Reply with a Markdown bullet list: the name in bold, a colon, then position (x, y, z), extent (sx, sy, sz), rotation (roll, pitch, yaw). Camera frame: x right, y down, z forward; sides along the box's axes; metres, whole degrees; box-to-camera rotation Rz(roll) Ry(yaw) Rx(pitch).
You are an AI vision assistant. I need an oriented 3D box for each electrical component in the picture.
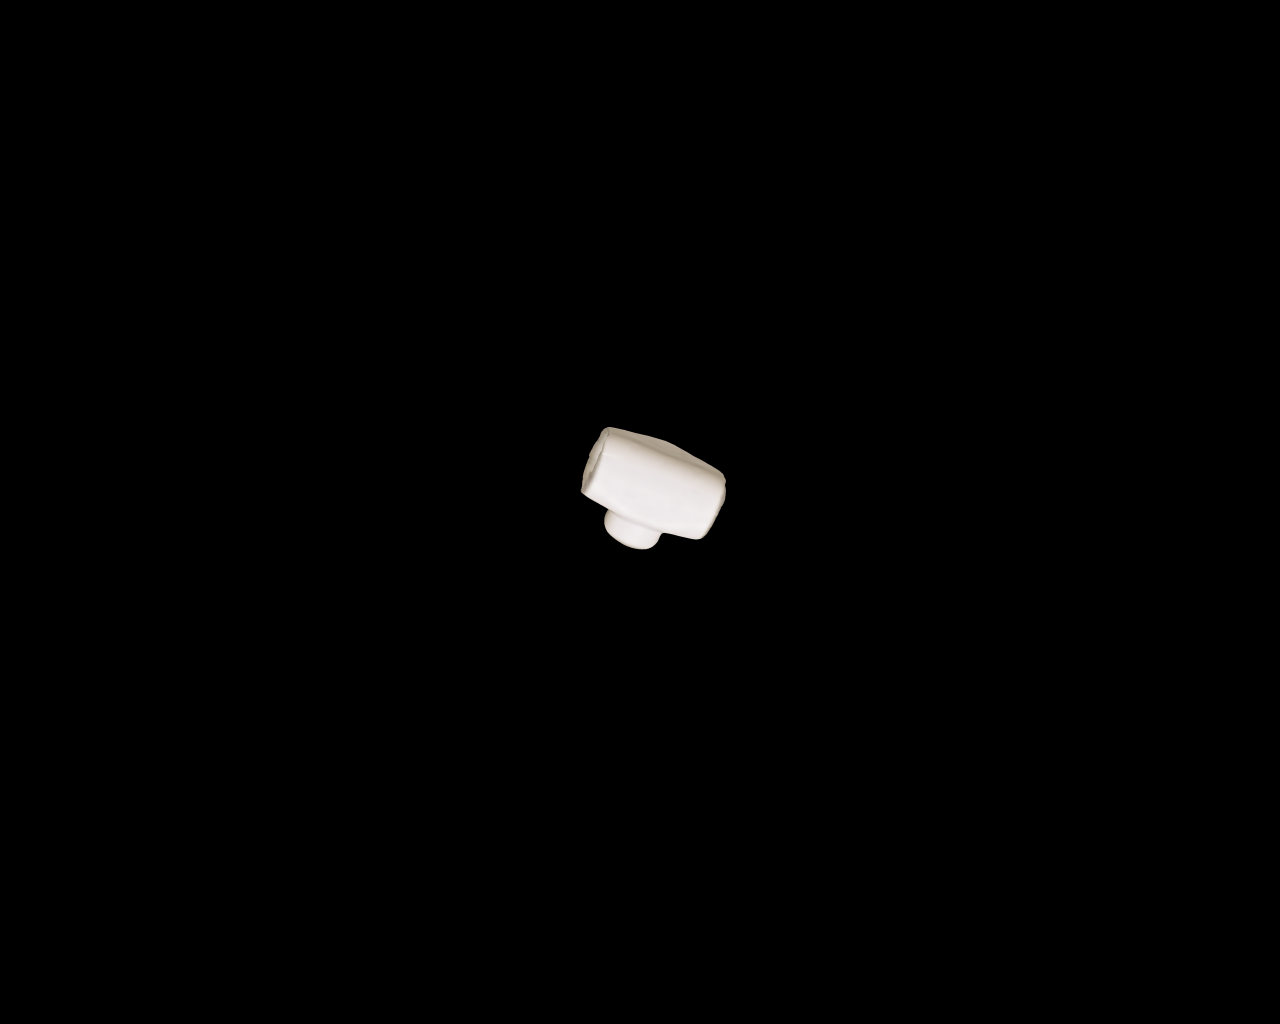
- **electrical component**: position (0.001, -0.003, 0.650), extent (0.077, 0.079, 0.044), rotation (22, 25, -10)
